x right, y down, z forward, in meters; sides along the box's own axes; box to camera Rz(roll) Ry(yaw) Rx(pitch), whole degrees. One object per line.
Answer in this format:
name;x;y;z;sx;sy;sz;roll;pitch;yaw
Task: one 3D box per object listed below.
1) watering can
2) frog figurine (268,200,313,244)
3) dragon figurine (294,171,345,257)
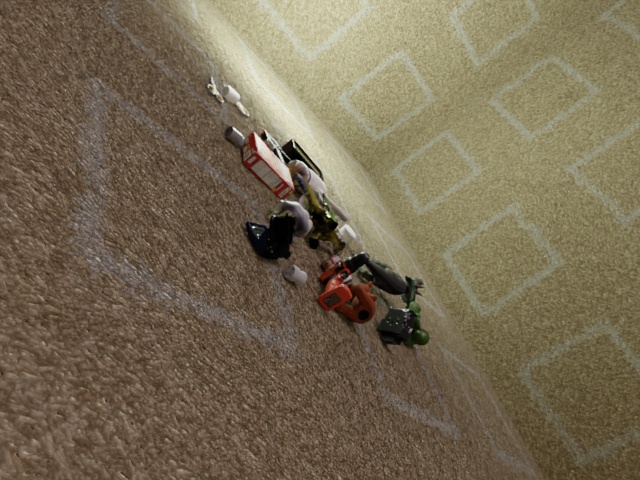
watering can;-0.024;-0.209;2.112;0.221;0.104;0.353;39;4;-47
frog figurine;-0.082;-0.075;1.671;0.138;0.121;0.162;34;25;5
dragon figurine;0.006;-0.094;1.877;0.247;0.122;0.405;-79;150;-69
